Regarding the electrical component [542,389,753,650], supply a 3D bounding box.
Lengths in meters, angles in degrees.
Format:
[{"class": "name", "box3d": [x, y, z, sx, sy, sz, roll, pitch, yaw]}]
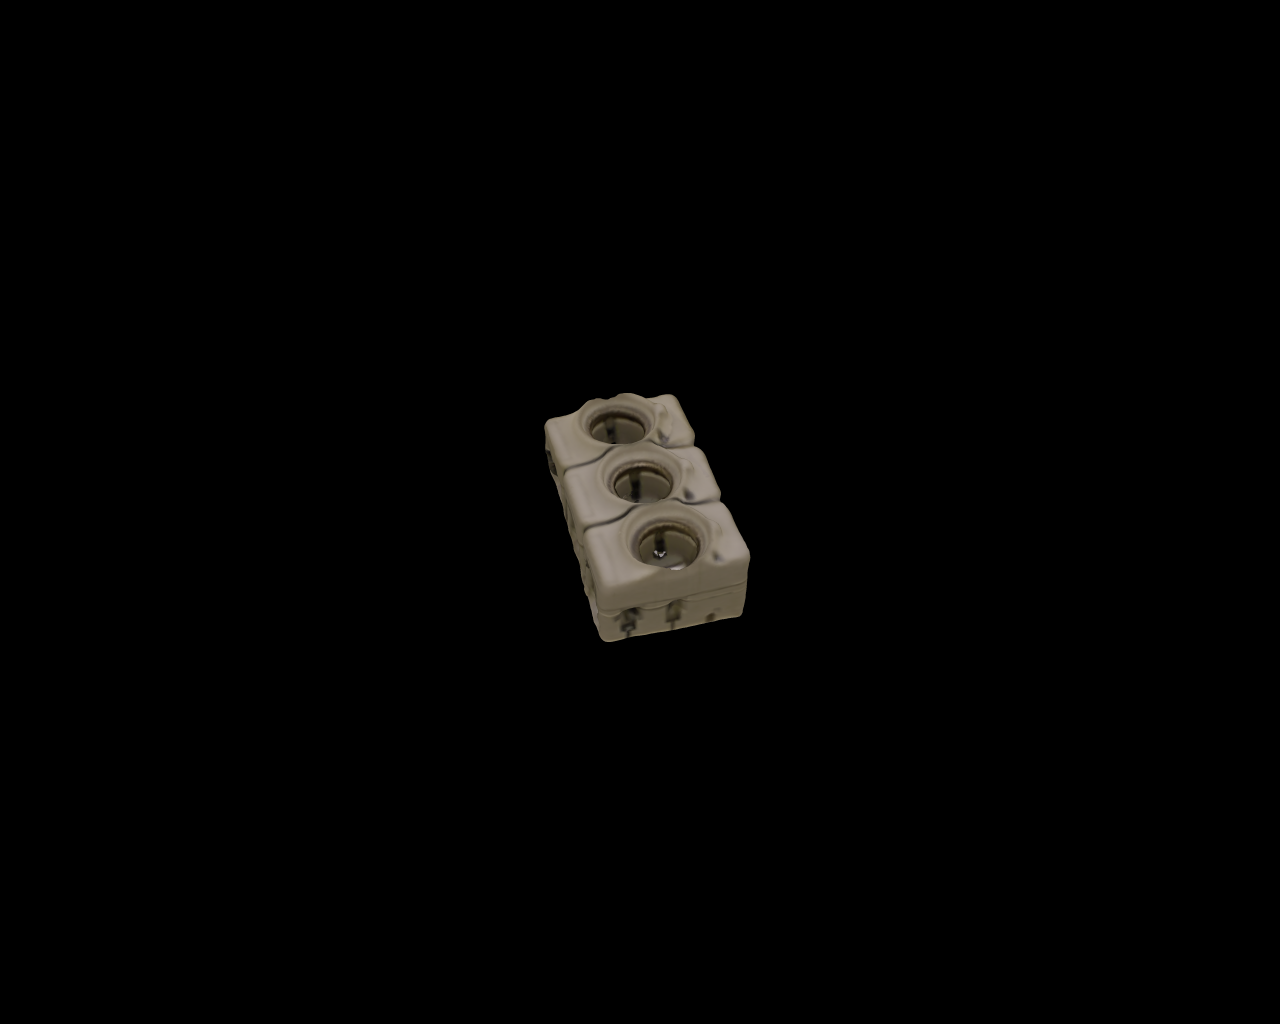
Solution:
[{"class": "electrical component", "box3d": [0.001, -0.003, 0.650, 0.089, 0.061, 0.150, -11, 47, -11]}]
